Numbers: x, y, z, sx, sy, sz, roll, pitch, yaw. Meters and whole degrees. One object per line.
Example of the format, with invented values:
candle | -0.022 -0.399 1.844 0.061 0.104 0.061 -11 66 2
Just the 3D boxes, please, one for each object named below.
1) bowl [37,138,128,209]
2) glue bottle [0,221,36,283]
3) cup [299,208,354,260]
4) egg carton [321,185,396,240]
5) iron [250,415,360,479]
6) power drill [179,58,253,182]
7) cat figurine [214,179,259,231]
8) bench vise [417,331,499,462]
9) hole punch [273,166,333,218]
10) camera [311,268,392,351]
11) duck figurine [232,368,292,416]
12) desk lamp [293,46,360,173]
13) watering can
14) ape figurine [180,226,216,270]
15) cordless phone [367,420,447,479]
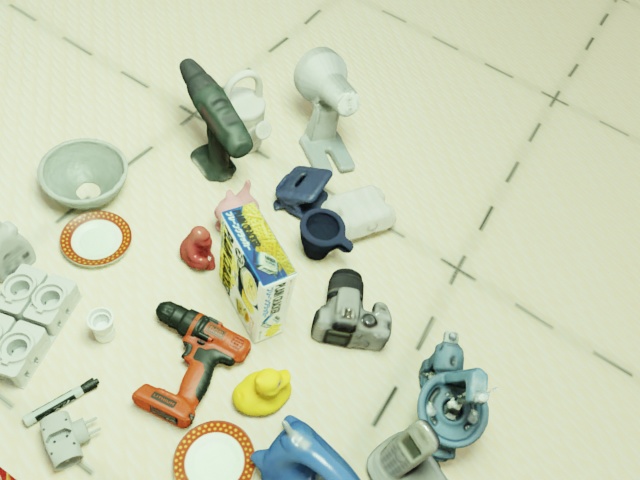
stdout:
bowl | -0.465 -0.120 1.141 0.167 0.075 0.167 6 55 -8
glue bottle | -0.543 0.003 0.980 0.037 0.173 0.078 34 56 12
cup | 0.010 0.004 1.141 0.117 0.095 0.092 32 56 11
egg carton | 0.083 -0.055 1.212 0.150 0.069 0.107 -19 62 -22
iron | 0.021 0.371 0.863 0.258 0.141 0.119 37 57 14
power drill | -0.222 -0.231 1.185 0.076 0.208 0.229 -29 66 -27
cat figurine | -0.167 -0.065 1.139 0.067 0.118 0.128 23 55 5
bench vise | 0.214 0.238 0.946 0.122 0.220 0.207 -4 57 -14
hole punch | -0.037 -0.108 1.211 0.101 0.091 0.109 27 55 8
camera | 0.063 0.122 1.068 0.143 0.101 0.137 10 55 -4
duck figurine | -0.095 0.246 0.959 0.105 0.086 0.077 -14 60 -20
desk lamp | 0.021 -0.288 1.271 0.118 0.213 0.203 -15 60 -20
watering can | -0.162 -0.281 1.241 0.172 0.194 0.101 34 56 12
ape figurine | -0.229 0.008 1.091 0.076 0.092 0.078 20 54 3
cordless phone | 0.154 0.358 0.873 0.094 0.185 0.147 -27 65 -26
